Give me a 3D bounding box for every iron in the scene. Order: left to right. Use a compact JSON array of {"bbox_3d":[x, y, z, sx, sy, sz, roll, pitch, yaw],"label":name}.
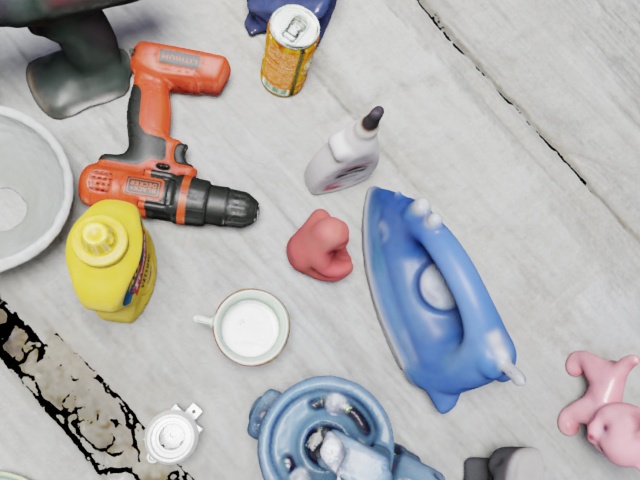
[{"bbox_3d":[0.121,0.041,0.586,0.119,0.141,0.258,-23,82,-15],"label":"iron"}]

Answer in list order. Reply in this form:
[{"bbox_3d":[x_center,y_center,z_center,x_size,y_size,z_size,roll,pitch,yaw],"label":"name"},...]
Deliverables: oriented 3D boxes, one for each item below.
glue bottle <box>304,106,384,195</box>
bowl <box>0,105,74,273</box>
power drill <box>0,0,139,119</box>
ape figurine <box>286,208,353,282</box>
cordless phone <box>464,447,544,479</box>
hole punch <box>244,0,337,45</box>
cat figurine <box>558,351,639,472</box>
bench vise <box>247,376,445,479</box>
[{"bbox_3d":[0.034,-0.094,0.584,0.078,0.173,0.037,-22,81,-15],"label":"glue bottle"},{"bbox_3d":[-0.319,-0.041,0.551,0.167,0.074,0.167,3,76,-11],"label":"bowl"},{"bbox_3d":[-0.250,-0.199,0.533,0.230,0.208,0.075,-28,83,-16],"label":"power drill"},{"bbox_3d":[0.005,0.002,0.598,0.076,0.092,0.078,-1,77,-12],"label":"ape figurine"},{"bbox_3d":[0.206,0.272,0.526,0.094,0.185,0.147,6,76,-10],"label":"cordless phone"},{"bbox_3d":[-0.030,-0.290,0.661,0.101,0.091,0.109,21,74,-6],"label":"hole punch"},{"bbox_3d":[0.315,0.182,0.605,0.067,0.117,0.128,16,74,-7],"label":"cat figurine"},{"bbox_3d":[0.044,0.185,0.495,0.207,0.219,0.121,11,75,-8],"label":"bench vise"}]
